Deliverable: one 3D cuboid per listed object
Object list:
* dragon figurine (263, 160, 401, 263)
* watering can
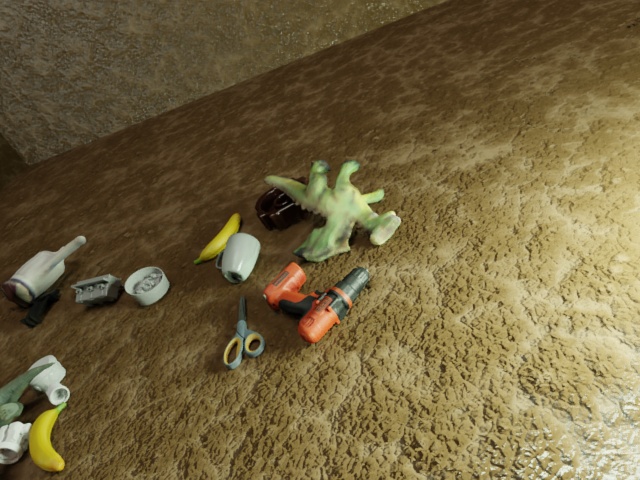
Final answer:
[{"bbox_3d":[0.004,-0.061,1.202,0.410,0.120,0.248,2,52,29],"label":"dragon figurine"},{"bbox_3d":[-0.872,0.095,1.625,0.343,0.103,0.229,-24,26,43],"label":"watering can"}]
